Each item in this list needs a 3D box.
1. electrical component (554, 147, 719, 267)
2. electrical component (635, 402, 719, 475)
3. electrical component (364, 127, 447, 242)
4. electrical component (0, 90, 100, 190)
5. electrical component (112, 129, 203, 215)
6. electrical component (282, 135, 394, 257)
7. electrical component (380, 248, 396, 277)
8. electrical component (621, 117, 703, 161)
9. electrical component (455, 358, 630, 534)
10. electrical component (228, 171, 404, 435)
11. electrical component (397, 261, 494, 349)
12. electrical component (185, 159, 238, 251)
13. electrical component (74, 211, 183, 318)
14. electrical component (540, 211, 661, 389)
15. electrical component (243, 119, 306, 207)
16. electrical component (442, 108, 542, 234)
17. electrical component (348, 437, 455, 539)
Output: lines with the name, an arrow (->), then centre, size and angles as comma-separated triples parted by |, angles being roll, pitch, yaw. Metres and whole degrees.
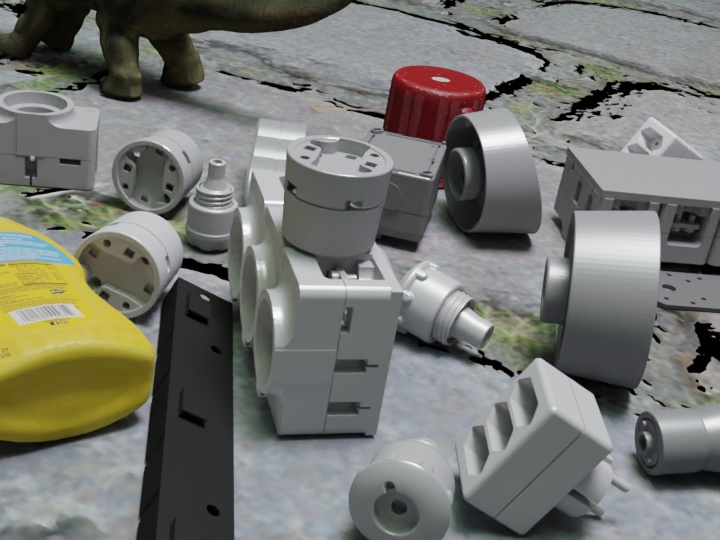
electrical component -> 0.240, -0.045, 0.848 | 0.150, 0.061, 0.089 | 4, 27, -10
electrical component -> 0.183, 0.092, 0.583 | 0.065, 0.044, 0.044 | -2, 28, -11
electrical component -> 0.027, -0.065, 0.815 | 0.062, 0.061, 0.096 | 13, 27, 6
electrical component -> -0.240, -0.097, 0.795 | 0.089, 0.055, 0.050 | 4, 27, -12
electrical component -> -0.145, -0.073, 0.783 | 0.055, 0.055, 0.047 | 14, 23, 8
electrical component -> -0.013, -0.038, 0.559 | 0.055, 0.047, 0.055 | 8, 27, -4
electrical component -> 0.000, 0.000, 0.701 | 0.040, 0.040, 0.078 | 4, 27, -12
electrical component -> 0.265, -0.080, 0.932 | 0.077, 0.065, 0.047 | 30, 17, -27
electrical component -> 0.098, 0.095, 0.527 | 0.077, 0.065, 0.047 | 34, 21, -16
electrical component -> -0.033, 0.014, 0.607 | 0.062, 0.089, 0.150 | 1, 28, -17
electrical component -> 0.052, 0.027, 0.664 | 0.062, 0.048, 0.048 | 30, 32, 21
electrical component -> -0.100, -0.046, 0.733 | 0.035, 0.061, 0.035 | 8, 27, -4
electrical component -> -0.138, -0.005, 0.650 | 0.055, 0.055, 0.047 | 13, 23, 7
electrical component -> 0.141, 0.015, 0.651 | 0.060, 0.108, 0.108 | 6, 26, 7
electrical component -> -0.046, -0.069, 0.807 | 0.074, 0.052, 0.138 | 7, 27, -5
electrical component -> 0.103, -0.074, 0.825 | 0.064, 0.099, 0.099 | -6, 30, -16
electrical component -> 0.024, 0.100, 0.509 | 0.048, 0.048, 0.062 | 15, 20, 11
